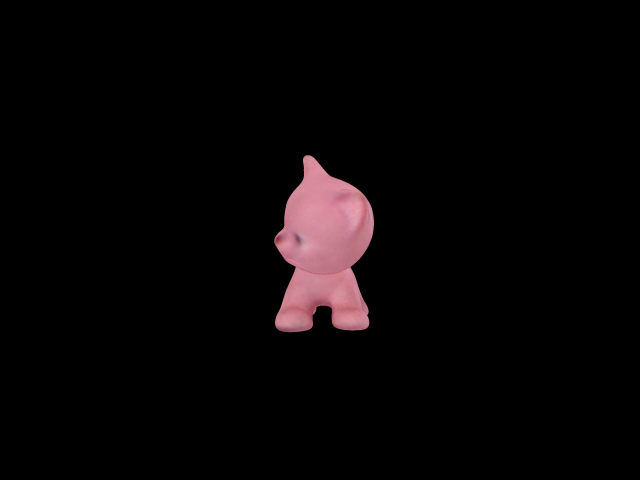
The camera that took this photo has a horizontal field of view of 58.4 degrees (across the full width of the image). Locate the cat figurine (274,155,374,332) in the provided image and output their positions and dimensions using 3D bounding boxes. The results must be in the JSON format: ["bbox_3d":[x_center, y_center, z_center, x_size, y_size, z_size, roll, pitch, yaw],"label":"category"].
[{"bbox_3d":[0.004,0.001,0.400,0.067,0.118,0.128,0,0,0],"label":"cat figurine"}]
